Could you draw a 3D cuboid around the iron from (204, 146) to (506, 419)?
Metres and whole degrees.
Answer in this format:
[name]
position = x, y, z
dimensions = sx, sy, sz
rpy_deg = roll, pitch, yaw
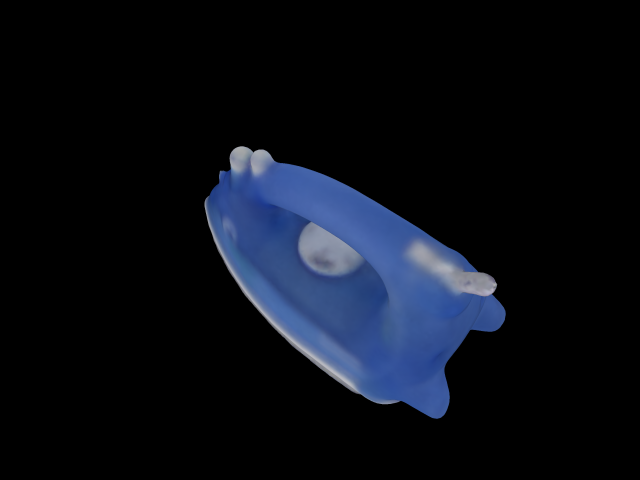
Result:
[iron]
position = 0.004, 0.001, 0.400
dimensions = 0.257, 0.141, 0.119
rpy_deg = 32, 64, 18
